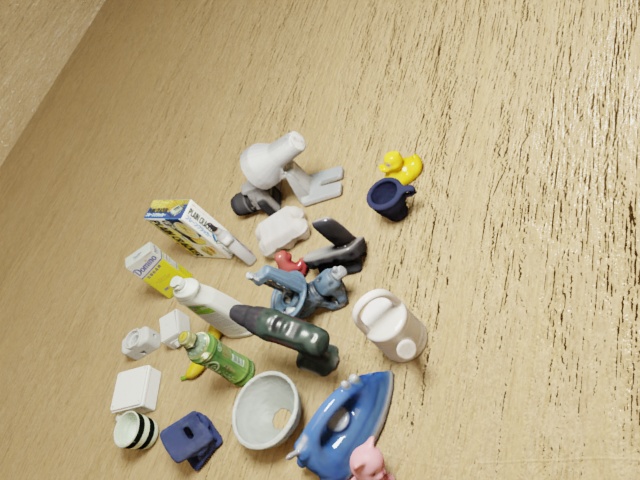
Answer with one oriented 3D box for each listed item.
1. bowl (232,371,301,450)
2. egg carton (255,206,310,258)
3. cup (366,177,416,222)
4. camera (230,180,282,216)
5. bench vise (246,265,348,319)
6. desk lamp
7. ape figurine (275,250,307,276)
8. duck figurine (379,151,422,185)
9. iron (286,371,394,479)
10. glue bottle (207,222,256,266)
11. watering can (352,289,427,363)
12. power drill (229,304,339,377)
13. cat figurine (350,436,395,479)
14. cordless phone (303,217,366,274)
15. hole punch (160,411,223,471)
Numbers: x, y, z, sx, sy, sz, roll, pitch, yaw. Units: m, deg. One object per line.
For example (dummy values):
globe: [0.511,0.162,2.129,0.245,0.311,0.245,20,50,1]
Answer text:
bowl: [-0.102,0.371,1.222,0.167,0.075,0.167,-18,50,24]
egg carton: [-0.099,-0.022,1.509,0.150,0.070,0.107,-33,46,11]
cup: [0.180,-0.090,1.344,0.117,0.095,0.091,-13,52,27]
camera: [-0.189,-0.136,1.632,0.136,0.101,0.143,-20,50,23]
bench vise: [-0.052,0.095,1.284,0.207,0.220,0.121,-41,45,3]
desk lamp: [-0.074,-0.190,1.510,0.202,0.214,0.118,-16,51,26]
ape figurine: [-0.077,0.059,1.419,0.077,0.092,0.076,16,69,41]
duck figurine: [0.194,-0.187,1.410,0.104,0.086,0.077,-28,47,16]
iron: [0.039,0.338,1.099,0.118,0.142,0.258,25,75,43]
glue bottle: [-0.239,0.004,1.515,0.037,0.174,0.077,-48,45,-4]
watering can: [0.135,0.163,1.121,0.172,0.195,0.101,23,74,43]
power drill: [-0.059,0.211,1.213,0.228,0.209,0.076,7,64,38]
cat figurine: [0.075,0.422,1.030,0.128,0.118,0.067,-45,45,-1]
cordless phone: [0.012,0.005,1.329,0.147,0.186,0.094,-19,50,23]
hole punch: [-0.291,0.444,1.291,0.101,0.091,0.108,-50,45,-6]
